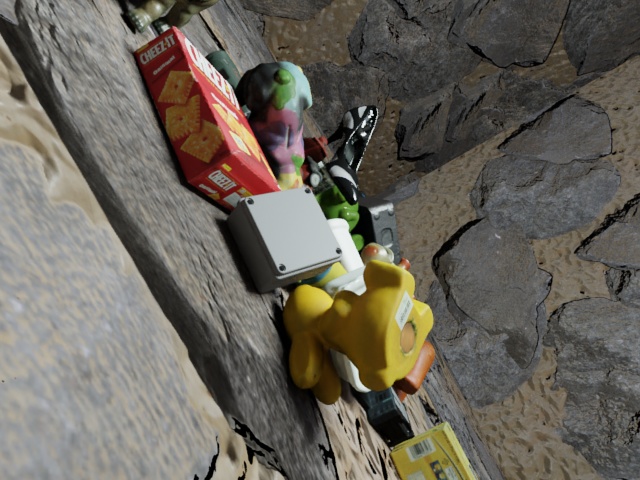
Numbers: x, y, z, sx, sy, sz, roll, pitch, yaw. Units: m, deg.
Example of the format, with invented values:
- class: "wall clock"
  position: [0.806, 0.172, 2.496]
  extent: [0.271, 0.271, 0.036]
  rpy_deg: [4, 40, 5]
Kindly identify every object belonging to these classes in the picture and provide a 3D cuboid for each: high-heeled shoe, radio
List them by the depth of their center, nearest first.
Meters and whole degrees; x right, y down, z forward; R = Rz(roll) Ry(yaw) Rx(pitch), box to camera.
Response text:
- class: "high-heeled shoe"
  position: [0.081, -0.172, 1.060]
  extent: [0.086, 0.145, 0.249]
  rpy_deg: [50, 14, -45]
- class: "radio"
  position: [0.132, 0.014, 1.299]
  extent: [0.131, 0.073, 0.229]
  rpy_deg: [13, -63, 63]

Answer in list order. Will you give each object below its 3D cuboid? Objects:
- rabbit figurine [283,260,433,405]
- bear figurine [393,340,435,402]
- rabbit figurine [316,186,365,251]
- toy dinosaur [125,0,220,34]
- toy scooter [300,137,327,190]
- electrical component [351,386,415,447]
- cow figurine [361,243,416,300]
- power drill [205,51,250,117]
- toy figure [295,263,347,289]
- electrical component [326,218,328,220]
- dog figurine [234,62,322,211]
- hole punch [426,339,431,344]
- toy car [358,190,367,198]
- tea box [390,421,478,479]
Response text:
- class: "rabbit figurine"
  position: [0.026, 0.109, 0.631]
  extent: [0.121, 0.173, 0.162]
  rpy_deg: [48, 60, -50]
- class: "bear figurine"
  position: [0.097, 0.174, 0.931]
  extent: [0.196, 0.120, 0.132]
  rpy_deg: [37, 52, 7]
- class: "rabbit figurine"
  position: [0.032, -0.023, 1.209]
  extent: [0.158, 0.121, 0.170]
  rpy_deg: [60, 25, -50]
- class: "toy dinosaur"
  position: [-0.188, -0.400, 0.819]
  extent: [0.105, 0.199, 0.472]
  rpy_deg: [60, 11, -23]
- class: "toy scooter"
  position: [-0.039, -0.132, 0.992]
  extent: [0.075, 0.135, 0.184]
  rpy_deg: [55, 12, -38]
- class: "electrical component"
  position: [0.095, 0.250, 0.825]
  extent: [0.119, 0.048, 0.075]
  rpy_deg: [59, 9, -23]
- class: "cow figurine"
  position: [0.115, 0.083, 1.043]
  extent: [0.086, 0.127, 0.194]
  rpy_deg: [24, -35, 37]
- class: "power drill"
  position: [-0.130, -0.230, 1.008]
  extent: [0.232, 0.086, 0.207]
  rpy_deg: [59, 17, 3]
- class: "toy figure"
  position: [-0.007, 0.045, 0.782]
  extent: [0.089, 0.082, 0.180]
  rpy_deg: [41, -12, 51]
- class: "electrical component"
  position: [-0.002, -0.003, 1.036]
  extent: [0.134, 0.058, 0.115]
  rpy_deg: [53, 10, -39]
- class: "dog figurine"
  position: [-0.058, -0.133, 0.818]
  extent: [0.108, 0.191, 0.219]
  rpy_deg: [-8, 64, -31]
- class: "hole punch"
  position: [0.177, 0.200, 1.181]
  extent: [0.115, 0.142, 0.092]
  rpy_deg: [14, 72, -56]
- class: "toy car"
  position: [0.059, -0.073, 1.400]
  extent: [0.109, 0.161, 0.102]
  rpy_deg: [-120, -141, -49]
- class: "tea box"
  position: [0.188, 0.372, 0.799]
  extent: [0.169, 0.098, 0.068]
  rpy_deg: [65, 11, 16]
